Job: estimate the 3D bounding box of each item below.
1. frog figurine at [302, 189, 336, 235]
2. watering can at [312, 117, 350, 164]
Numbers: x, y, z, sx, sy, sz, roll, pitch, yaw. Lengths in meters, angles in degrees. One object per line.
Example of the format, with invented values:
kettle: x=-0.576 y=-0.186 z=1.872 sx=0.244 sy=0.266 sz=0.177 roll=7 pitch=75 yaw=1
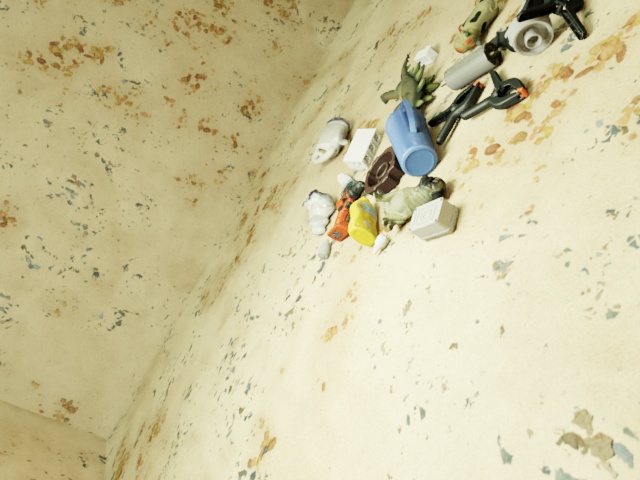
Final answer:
frog figurine: x=0.006 y=-0.100 z=1.992 sx=0.135 sy=0.122 sz=0.162 roll=-35 pitch=66 yaw=32
watering can: x=0.070 y=-0.449 z=2.283 sx=0.345 sy=0.103 sz=0.228 roll=-17 pitch=45 yaw=61
